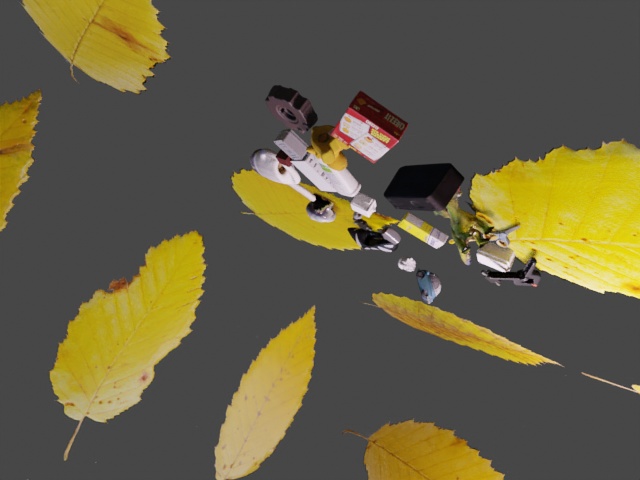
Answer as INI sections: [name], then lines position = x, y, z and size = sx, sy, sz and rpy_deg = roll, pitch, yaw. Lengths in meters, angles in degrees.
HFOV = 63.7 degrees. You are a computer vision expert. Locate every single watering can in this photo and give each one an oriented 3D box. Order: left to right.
[watering can]
position = -0.164, -0.282, 2.196
size = 0.226, 0.105, 0.341
rpy_deg = 23, 163, 39

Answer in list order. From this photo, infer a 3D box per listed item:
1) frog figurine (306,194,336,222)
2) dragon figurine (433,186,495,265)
[frog figurine]
position = 0.007, -0.119, 2.360
size = 0.137, 0.125, 0.156
rpy_deg = 9, 147, 13
[dragon figurine]
position = 0.425, -0.066, 1.665
size = 0.246, 0.123, 0.402
rpy_deg = 51, 169, 23
